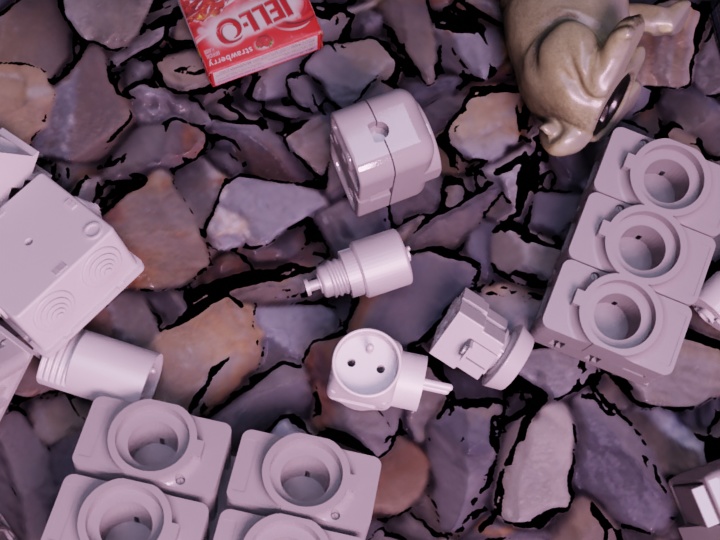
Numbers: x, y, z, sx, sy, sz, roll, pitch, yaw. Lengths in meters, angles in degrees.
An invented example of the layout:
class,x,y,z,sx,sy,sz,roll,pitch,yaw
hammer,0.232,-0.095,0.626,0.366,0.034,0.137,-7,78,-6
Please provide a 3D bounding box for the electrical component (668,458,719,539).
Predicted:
class,x,y,z,sx,sy,sz,roll,pitch,yaw
electrical component,0.239,0.151,0.676,0.061,0.096,0.061,-20,78,-5

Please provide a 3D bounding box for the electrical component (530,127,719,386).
class,x,y,z,sx,sy,sz,roll,pitch,yaw
electrical component,0.186,-0.010,0.730,0.089,0.061,0.150,22,77,3

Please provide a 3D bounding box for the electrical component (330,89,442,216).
class,x,y,z,sx,sy,sz,roll,pitch,yaw
electrical component,0.017,-0.079,0.723,0.059,0.095,0.053,-21,79,-6

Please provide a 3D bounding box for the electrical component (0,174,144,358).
class,x,y,z,sx,sy,sz,roll,pitch,yaw
electrical component,-0.207,-0.006,0.704,0.100,0.048,0.099,34,71,31

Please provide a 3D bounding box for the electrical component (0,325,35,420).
class,x,y,z,sx,sy,sz,roll,pitch,yaw
electrical component,-0.313,0.045,0.676,0.186,0.060,0.105,36,115,6

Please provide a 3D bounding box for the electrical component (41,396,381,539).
class,x,y,z,sx,sy,sz,roll,pitch,yaw
electrical component,-0.088,0.152,0.666,0.186,0.060,0.105,12,54,1

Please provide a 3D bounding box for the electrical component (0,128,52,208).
class,x,y,z,sx,sy,sz,roll,pitch,yaw
electrical component,-0.256,-0.061,0.723,0.042,0.081,0.063,33,107,29

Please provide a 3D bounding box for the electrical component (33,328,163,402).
class,x,y,z,sx,sy,sz,roll,pitch,yaw
electrical component,-0.176,0.064,0.711,0.081,0.043,0.043,18,77,3

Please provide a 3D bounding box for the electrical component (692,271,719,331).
class,x,y,z,sx,sy,sz,roll,pitch,yaw
electrical component,0.260,0.011,0.739,0.065,0.044,0.044,-42,82,-5

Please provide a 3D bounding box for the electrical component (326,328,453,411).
class,x,y,z,sx,sy,sz,roll,pitch,yaw
electrical component,0.021,0.070,0.698,0.079,0.077,0.043,12,76,1

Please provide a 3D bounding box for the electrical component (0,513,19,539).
class,x,y,z,sx,sy,sz,roll,pitch,yaw
electrical component,-0.223,0.200,0.645,0.056,0.108,0.108,-36,81,-12

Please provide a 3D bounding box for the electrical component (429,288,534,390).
class,x,y,z,sx,sy,sz,roll,pitch,yaw
electrical component,0.082,0.048,0.718,0.055,0.066,0.048,33,113,-2

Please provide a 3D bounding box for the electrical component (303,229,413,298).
class,x,y,z,sx,sy,sz,roll,pitch,yaw
electrical component,0.000,0.000,0.733,0.078,0.040,0.040,-18,78,-6
